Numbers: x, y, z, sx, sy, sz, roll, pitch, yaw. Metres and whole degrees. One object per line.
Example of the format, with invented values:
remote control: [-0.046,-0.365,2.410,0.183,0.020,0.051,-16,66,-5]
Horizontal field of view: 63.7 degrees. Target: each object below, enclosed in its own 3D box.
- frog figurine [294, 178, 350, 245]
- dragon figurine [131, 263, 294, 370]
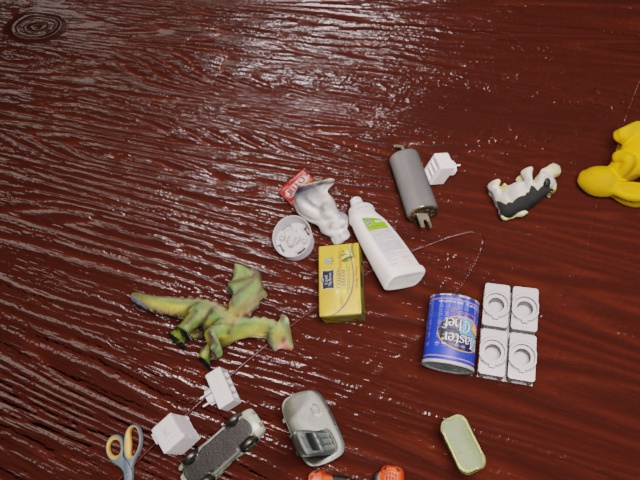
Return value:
frog figurine: [0.004,-0.063,1.243,0.123,0.137,0.159,-13,92,-30]
dragon figurine: [-0.239,0.155,1.221,0.414,0.119,0.247,31,59,24]
